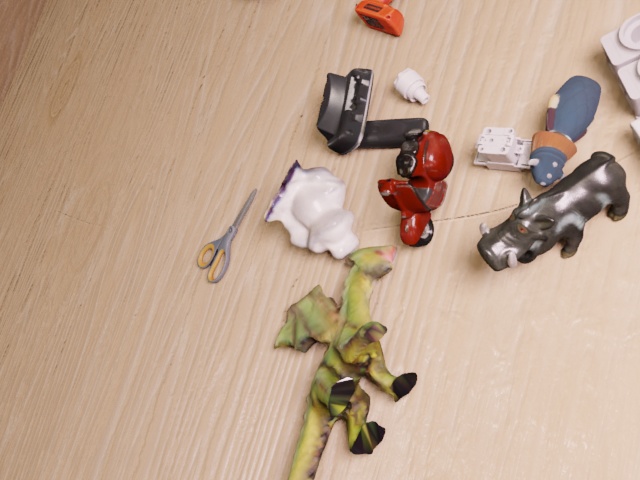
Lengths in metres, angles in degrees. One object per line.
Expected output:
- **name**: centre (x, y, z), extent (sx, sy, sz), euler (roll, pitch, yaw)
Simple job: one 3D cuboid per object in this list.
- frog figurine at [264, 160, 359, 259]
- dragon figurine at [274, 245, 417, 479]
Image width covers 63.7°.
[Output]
- **frog figurine**: centre (0.003, -0.043, 0.863), extent (0.160, 0.122, 0.138), euler (33, 85, 5)
- **dragon figurine**: centre (0.005, 0.185, 0.773), extent (0.409, 0.121, 0.246), euler (-56, 33, 3)
